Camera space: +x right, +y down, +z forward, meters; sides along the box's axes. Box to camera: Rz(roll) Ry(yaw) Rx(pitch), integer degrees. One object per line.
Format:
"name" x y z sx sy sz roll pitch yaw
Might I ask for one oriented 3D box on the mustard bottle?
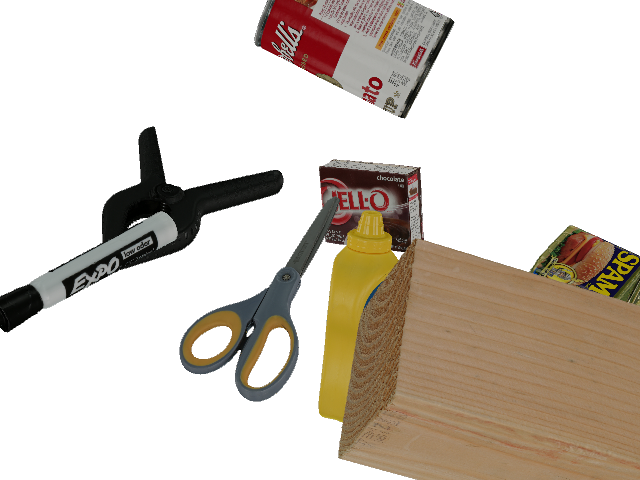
"mustard bottle" 0.039 0.066 0.991 0.058 0.192 0.096 12 17 27

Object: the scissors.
"scissors" -0.045 0.036 0.806 0.096 0.201 0.016 1 -44 11

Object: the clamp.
"clamp" -0.156 -0.042 1.047 0.165 0.036 0.209 24 41 21

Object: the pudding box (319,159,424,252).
"pudding box" 0.056 -0.039 1.174 0.114 0.090 0.039 6 24 29

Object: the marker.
"marker" -0.130 0.017 0.588 0.120 0.020 0.020 -32 20 -37

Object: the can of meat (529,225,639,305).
"can of meat" 0.241 0.039 0.964 0.084 0.057 0.101 28 47 28

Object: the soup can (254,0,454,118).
"soup can" 0.021 -0.125 0.643 0.102 0.068 0.068 27 0 1

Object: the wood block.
"wood block" 0.124 0.084 0.549 0.206 0.090 0.090 17 -34 -9
